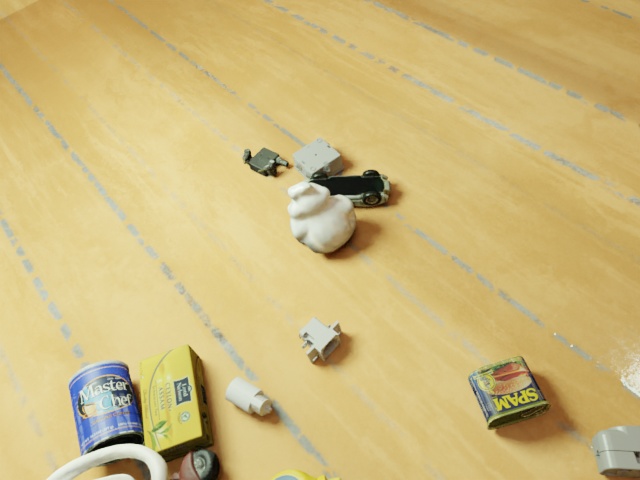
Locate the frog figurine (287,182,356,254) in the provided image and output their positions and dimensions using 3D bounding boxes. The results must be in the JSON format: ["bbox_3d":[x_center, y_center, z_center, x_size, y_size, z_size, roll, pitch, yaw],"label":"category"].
[{"bbox_3d":[0.003,-0.052,1.034,0.137,0.156,0.125,-20,55,-4],"label":"frog figurine"}]

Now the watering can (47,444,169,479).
[{"bbox_3d":[-0.372,0.438,0.729,0.348,0.101,0.229,-24,49,-5],"label":"watering can"}]
